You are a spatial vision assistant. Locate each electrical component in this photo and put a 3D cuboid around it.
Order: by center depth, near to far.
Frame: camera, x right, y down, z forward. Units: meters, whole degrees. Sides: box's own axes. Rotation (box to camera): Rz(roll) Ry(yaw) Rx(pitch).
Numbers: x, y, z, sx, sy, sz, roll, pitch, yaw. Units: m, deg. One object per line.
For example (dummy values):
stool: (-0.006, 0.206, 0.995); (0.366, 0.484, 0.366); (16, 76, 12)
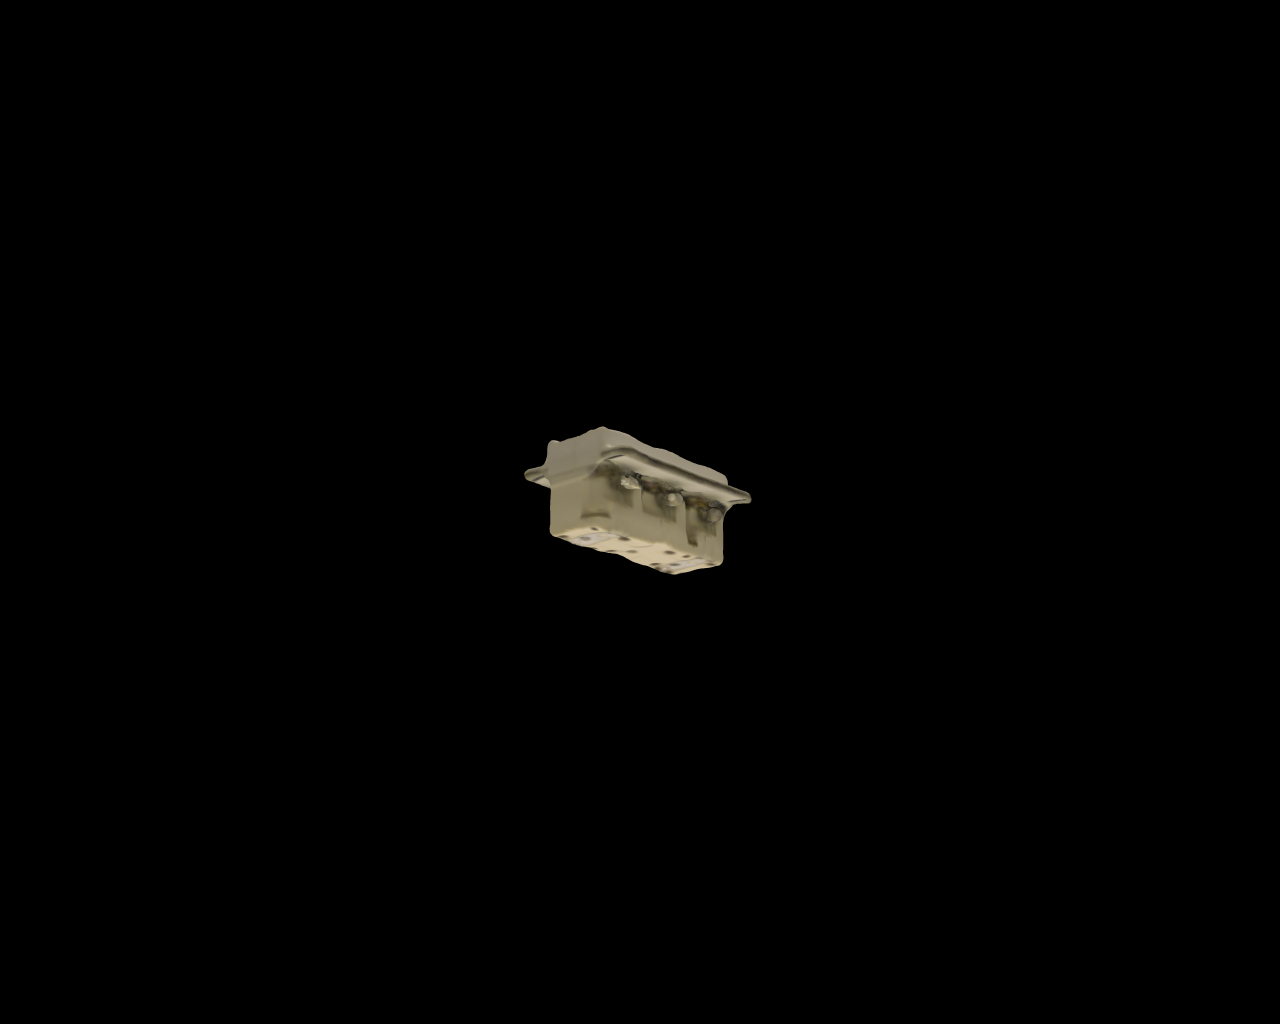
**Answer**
electrical component: (0.001, -0.003, 0.650); (0.078, 0.063, 0.121); (-14, -22, 38)
